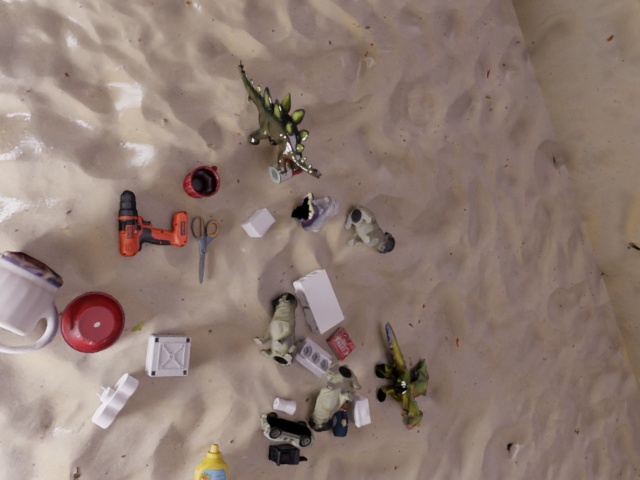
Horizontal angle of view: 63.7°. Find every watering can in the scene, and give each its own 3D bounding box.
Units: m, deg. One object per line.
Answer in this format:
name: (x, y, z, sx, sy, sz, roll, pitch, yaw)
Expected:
watering can: (-0.771, 0.124, 1.213, 0.344, 0.103, 0.228, 36, 65, -25)

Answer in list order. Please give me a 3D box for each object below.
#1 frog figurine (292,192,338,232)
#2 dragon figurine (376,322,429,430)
frog figurine: (0.005, -0.088, 1.750, 0.159, 0.124, 0.136, 10, 113, -41)
dragon figurine: (0.324, 0.503, 1.913, 0.243, 0.122, 0.412, 4, 83, -50)
